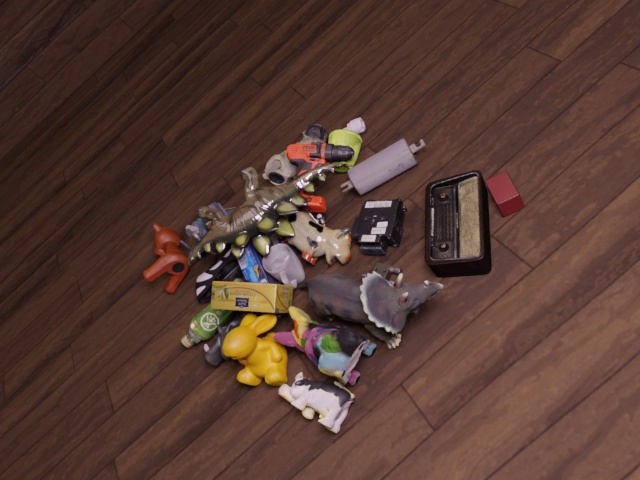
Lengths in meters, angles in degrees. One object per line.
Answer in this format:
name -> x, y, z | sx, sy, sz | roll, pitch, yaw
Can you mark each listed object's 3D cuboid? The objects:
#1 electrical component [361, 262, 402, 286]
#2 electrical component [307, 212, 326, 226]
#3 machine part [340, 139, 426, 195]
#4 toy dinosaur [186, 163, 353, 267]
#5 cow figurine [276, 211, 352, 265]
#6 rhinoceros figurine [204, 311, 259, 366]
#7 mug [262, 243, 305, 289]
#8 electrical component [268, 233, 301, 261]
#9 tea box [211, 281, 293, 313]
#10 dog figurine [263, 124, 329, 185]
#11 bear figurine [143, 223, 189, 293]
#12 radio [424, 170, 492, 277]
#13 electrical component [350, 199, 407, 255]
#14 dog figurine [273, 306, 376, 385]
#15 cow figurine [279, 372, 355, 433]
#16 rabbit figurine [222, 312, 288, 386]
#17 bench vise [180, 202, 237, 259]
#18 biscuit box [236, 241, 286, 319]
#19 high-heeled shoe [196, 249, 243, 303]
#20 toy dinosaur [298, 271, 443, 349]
electrical component -> 0.141, 0.081, 1.246 | 0.094, 0.021, 0.063 | 10, 66, 39
electrical component -> -0.029, -0.043, 1.416 | 0.102, 0.078, 0.045 | -32, 2, 5
machine part -> 0.160, -0.186, 1.380 | 0.243, 0.079, 0.079 | -28, 48, 14
toy dinosaur -> -0.140, -0.075, 1.326 | 0.471, 0.105, 0.199 | -40, 60, 1
cow figurine -> -0.003, -0.004, 1.341 | 0.195, 0.085, 0.127 | 37, 92, 20
rhinoceros figurine -> -0.214, 0.233, 1.343 | 0.112, 0.073, 0.190 | 31, 79, 41
mug -> -0.078, 0.076, 1.337 | 0.081, 0.107, 0.110 | -34, 49, 9
electrical component -> -0.094, 0.019, 1.429 | 0.075, 0.047, 0.119 | -36, 45, 9
tea box -> -0.159, 0.134, 1.259 | 0.170, 0.098, 0.068 | 2, 83, 20
dog figurine -> -0.071, -0.252, 1.566 | 0.173, 0.121, 0.190 | 5, 54, 15
bear figurine -> -0.466, 0.045, 1.612 | 0.132, 0.120, 0.196 | -47, 44, 2
radio -> 0.301, -0.034, 1.182 | 0.131, 0.073, 0.229 | -10, 54, 28
electrical component -> 0.141, -0.031, 1.299 | 0.115, 0.058, 0.134 | 1, 61, 36
dog figurine -> -0.005, 0.217, 1.151 | 0.219, 0.191, 0.108 | 23, 80, 26
cow figurine -> -0.010, 0.329, 1.144 | 0.168, 0.068, 0.098 | 20, 67, 38
rabbit figurine -> -0.147, 0.243, 1.225 | 0.122, 0.173, 0.162 | -1, 64, 38
bench vise -> -0.311, -0.011, 1.520 | 0.240, 0.129, 0.223 | -44, -1, 35
biscuit box -> -0.146, 0.103, 1.346 | 0.059, 0.062, 0.203 | -31, 71, 14
high-heeled shoe -> -0.236, 0.100, 1.448 | 0.249, 0.086, 0.145 | -4, 61, 37
toy dinosaur -> 0.058, 0.123, 1.157 | 0.405, 0.192, 0.131 | 8, 63, 36
